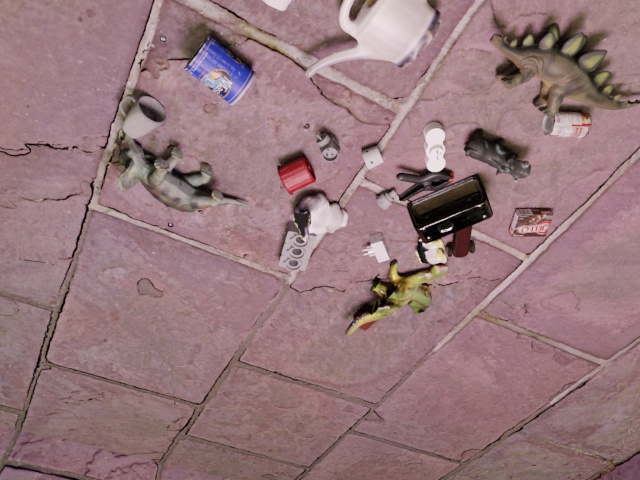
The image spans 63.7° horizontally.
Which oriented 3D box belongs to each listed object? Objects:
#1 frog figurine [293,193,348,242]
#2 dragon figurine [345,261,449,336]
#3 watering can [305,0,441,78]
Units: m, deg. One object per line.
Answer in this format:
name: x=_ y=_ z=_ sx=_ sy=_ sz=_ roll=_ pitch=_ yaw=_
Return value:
frog figurine: x=0.005 y=-0.078 z=1.543 sx=0.161 sy=0.124 sz=0.134 roll=-21 pitch=126 yaw=-30
dragon figurine: x=0.281 y=0.211 z=1.754 sx=0.241 sy=0.125 sz=0.403 roll=21 pitch=121 yaw=-28
watering can: x=0.133 y=-0.479 z=1.200 sx=0.223 sy=0.106 sz=0.342 roll=27 pitch=122 yaw=-21
